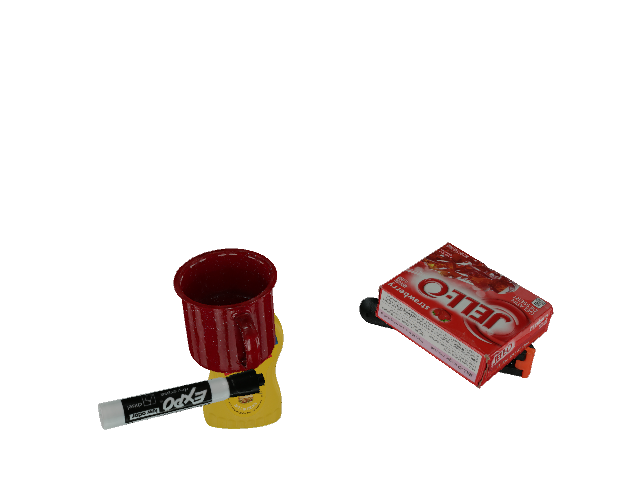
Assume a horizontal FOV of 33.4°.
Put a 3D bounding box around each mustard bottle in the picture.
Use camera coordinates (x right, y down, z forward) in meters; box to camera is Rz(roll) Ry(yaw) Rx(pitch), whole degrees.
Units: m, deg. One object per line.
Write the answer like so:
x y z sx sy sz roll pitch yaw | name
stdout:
-0.093 0.132 1.296 0.096 0.192 0.058 -1 18 -11 | mustard bottle

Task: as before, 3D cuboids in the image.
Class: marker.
-0.098 0.113 0.767 0.121 0.020 0.020 -11 4 -19 | marker

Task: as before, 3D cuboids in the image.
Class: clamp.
0.136 0.078 1.023 0.172 0.039 0.120 25 36 30 | clamp

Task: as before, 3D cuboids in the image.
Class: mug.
-0.078 0.072 0.964 0.093 0.081 0.117 -16 36 -19 | mug

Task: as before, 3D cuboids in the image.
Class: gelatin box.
0.092 0.045 0.689 0.089 0.030 0.073 33 45 30 | gelatin box
